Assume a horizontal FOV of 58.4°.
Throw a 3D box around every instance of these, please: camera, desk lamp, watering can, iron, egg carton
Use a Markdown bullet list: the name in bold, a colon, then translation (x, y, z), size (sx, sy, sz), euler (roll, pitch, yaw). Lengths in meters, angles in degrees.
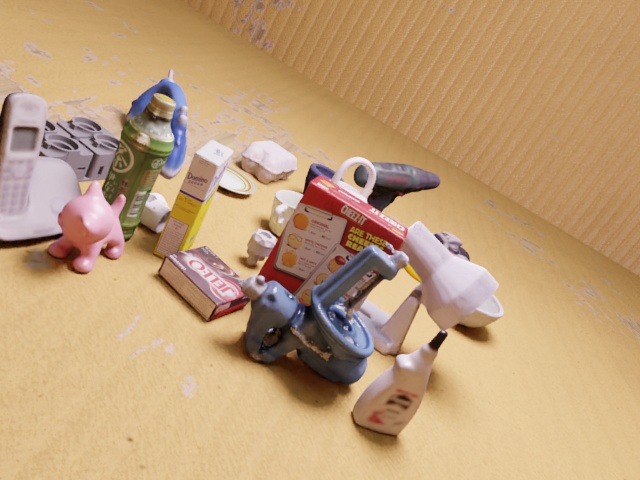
- **camera**: translation (0.326, 0.044, 1.426), size (0.137, 0.100, 0.142), euler (12, 28, -39)
- **desk lamp**: translation (0.158, 0.089, 0.957), size (0.203, 0.213, 0.118), euler (35, 22, 10)
- **watering can**: translation (0.055, -0.084, 1.223), size (0.101, 0.194, 0.172), euler (7, 32, -46)
- **iron**: translation (-0.307, -0.245, 1.169), size (0.119, 0.141, 0.257), euler (14, 27, -36)
- **egg carton**: translation (-0.122, -0.190, 1.388), size (0.107, 0.069, 0.151), euler (35, 22, 10)

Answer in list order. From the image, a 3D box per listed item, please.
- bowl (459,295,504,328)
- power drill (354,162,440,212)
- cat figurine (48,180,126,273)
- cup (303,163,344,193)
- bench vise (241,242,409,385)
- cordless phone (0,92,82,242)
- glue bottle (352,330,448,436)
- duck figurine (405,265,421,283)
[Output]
- **bowl**: translation (0.308, 0.136, 1.241), size (0.168, 0.074, 0.167), euler (27, 22, -11)
- **power drill**: translation (0.155, -0.092, 1.352), size (0.230, 0.208, 0.075), euler (13, 28, -38)
- **cat figurine**: translation (-0.293, -0.024, 0.744), size (0.067, 0.117, 0.128), euler (32, 22, 2)
- **cup**: translation (-0.003, -0.117, 1.352), size (0.092, 0.095, 0.118), euler (28, 22, -8)
- **bench vise**: translation (0.009, 0.088, 0.759), size (0.208, 0.219, 0.121), euler (17, 26, -31)
- **cordless phone**: translation (-0.354, -0.093, 0.722), size (0.094, 0.185, 0.148), euler (37, 22, 14)
- **glue bottle**: translation (0.115, 0.183, 0.755), size (0.078, 0.173, 0.037), euler (21, 24, -25)
- **duck figurine**: translation (0.249, 0.046, 1.341), size (0.078, 0.086, 0.104), euler (7, 32, -46)
